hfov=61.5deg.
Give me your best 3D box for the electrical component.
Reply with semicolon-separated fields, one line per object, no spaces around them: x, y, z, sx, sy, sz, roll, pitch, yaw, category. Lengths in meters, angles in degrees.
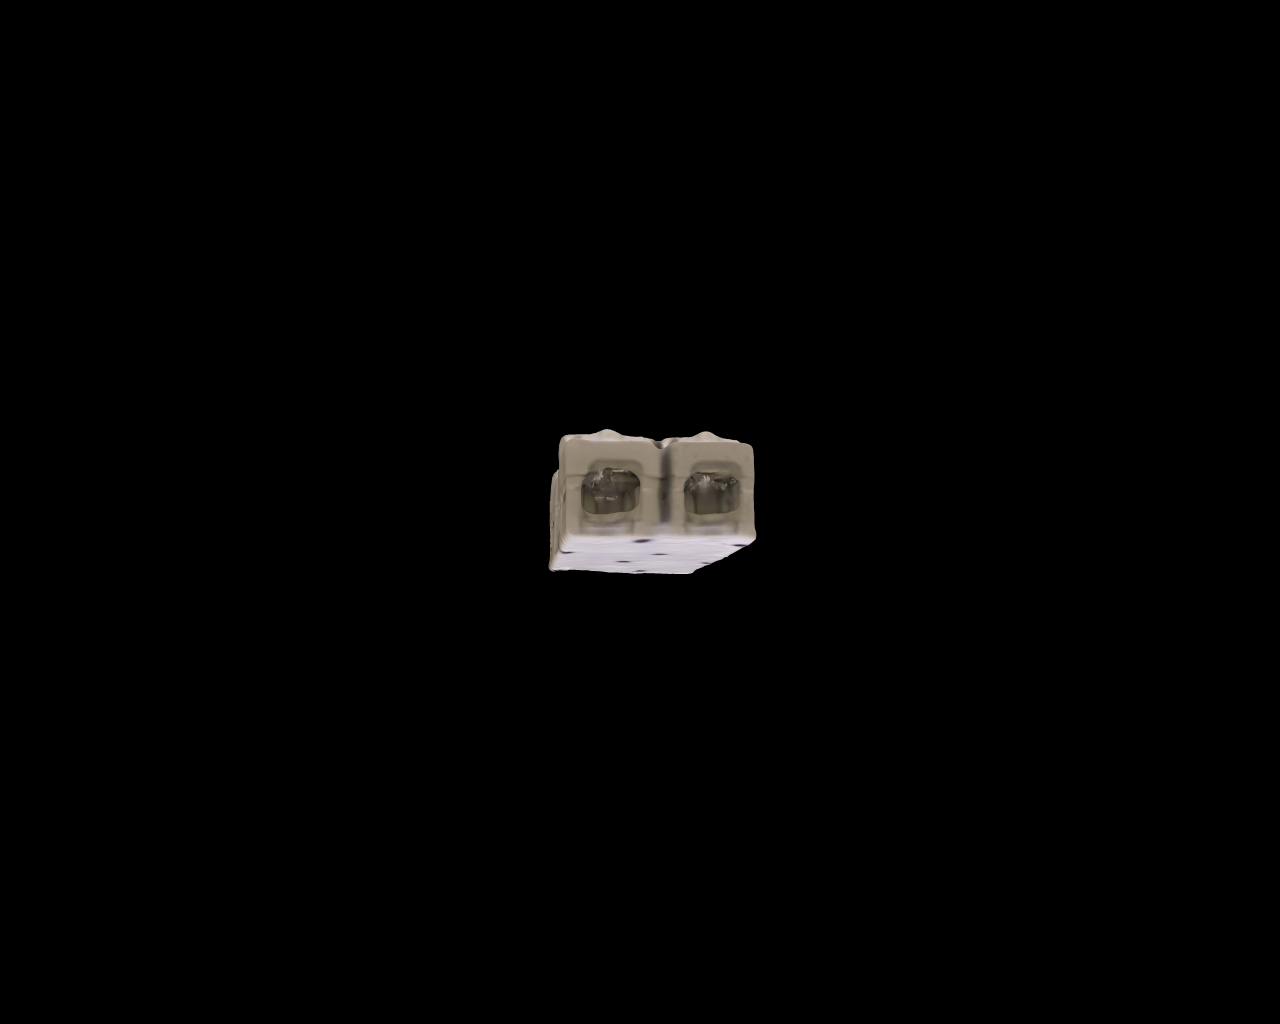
0.001;-0.003;0.650;0.105;0.060;0.186;1;-9;-7;electrical component
